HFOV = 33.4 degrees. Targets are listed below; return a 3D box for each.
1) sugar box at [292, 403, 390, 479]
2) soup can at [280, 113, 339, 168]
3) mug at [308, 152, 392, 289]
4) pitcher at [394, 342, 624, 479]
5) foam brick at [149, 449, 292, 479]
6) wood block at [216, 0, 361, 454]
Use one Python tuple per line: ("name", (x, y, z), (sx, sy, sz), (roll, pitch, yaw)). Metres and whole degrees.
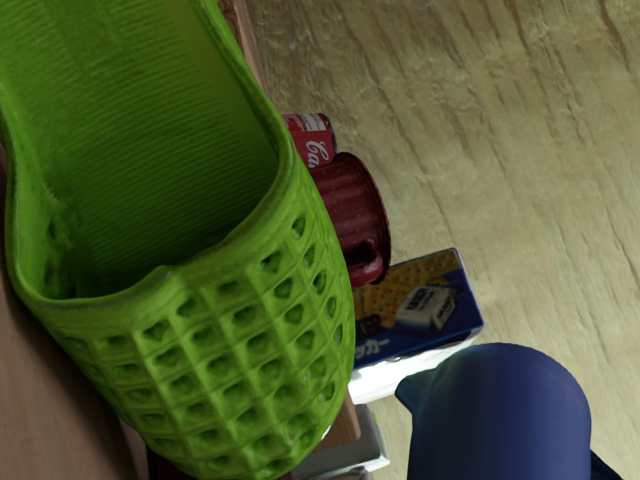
("sugar box", (0.001, 0.156, 0.793), (0.176, 0.093, 0.048), (69, 5, -74))
("soup can", (-0.044, -0.066, 0.849), (0.069, 0.102, 0.068), (175, -90, -68))
("mug", (-0.005, 0.001, 0.696), (0.117, 0.081, 0.093), (-132, -147, -50))
("pitcher", (0.124, 0.179, 0.693), (0.242, 0.149, 0.145), (-63, 135, -67))
("foam brick", (-0.041, 0.120, 0.488), (0.078, 0.051, 0.053), (72, 3, -52))
("wood block", (-0.051, 0.008, 0.498), (0.090, 0.091, 0.206), (-103, 177, -51))
